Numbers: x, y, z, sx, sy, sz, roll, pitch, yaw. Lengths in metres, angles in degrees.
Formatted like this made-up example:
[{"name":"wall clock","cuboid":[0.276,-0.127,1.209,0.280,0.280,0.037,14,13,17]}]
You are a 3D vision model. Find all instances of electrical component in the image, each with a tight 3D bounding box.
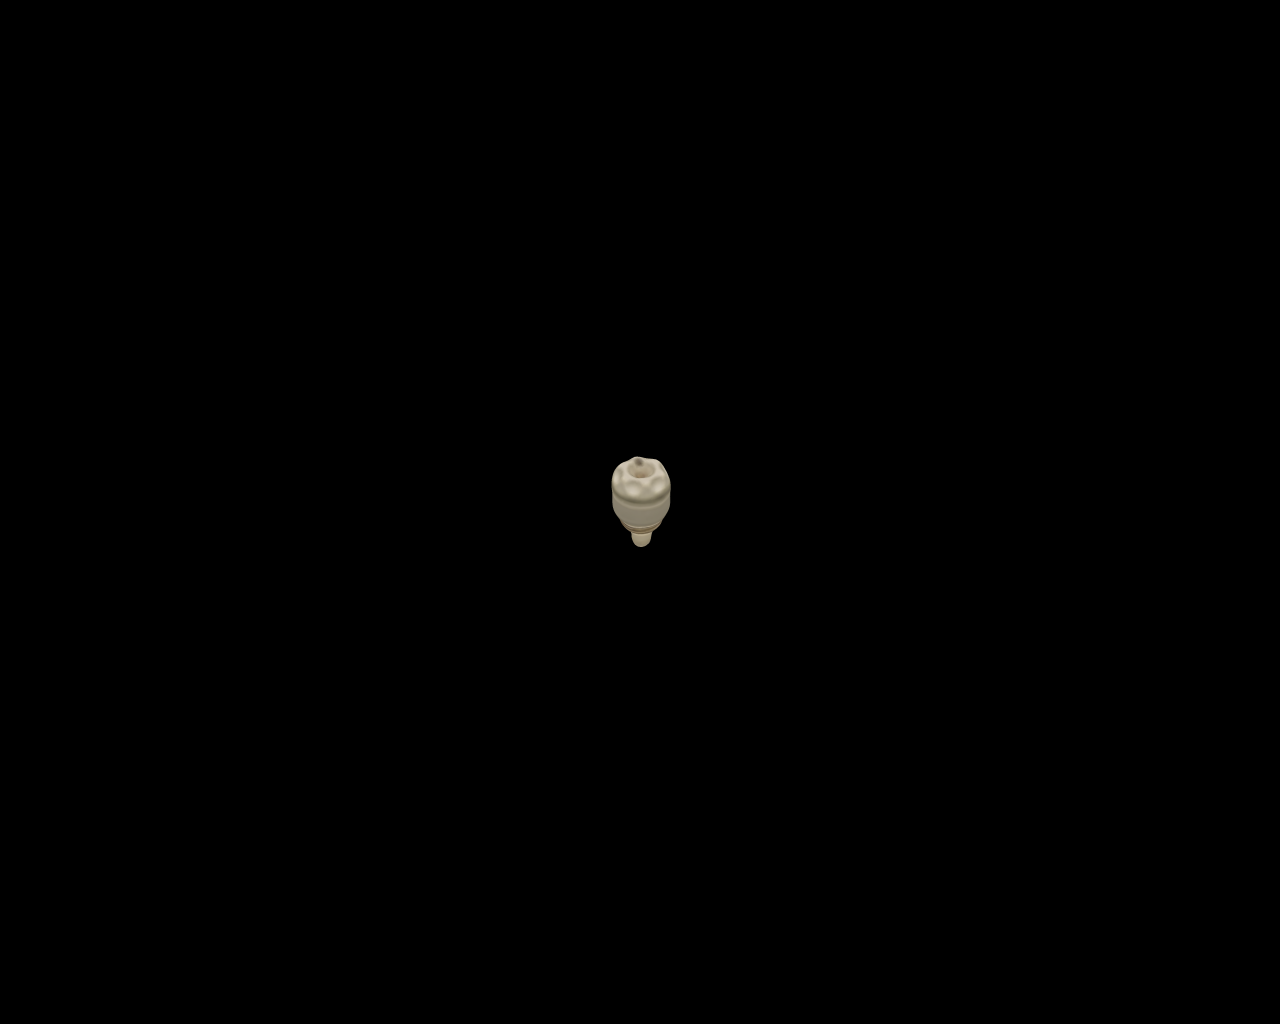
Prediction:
[{"name":"electrical component","cuboid":[0.001,-0.003,0.650,0.035,0.061,0.035,0,41,0]}]
